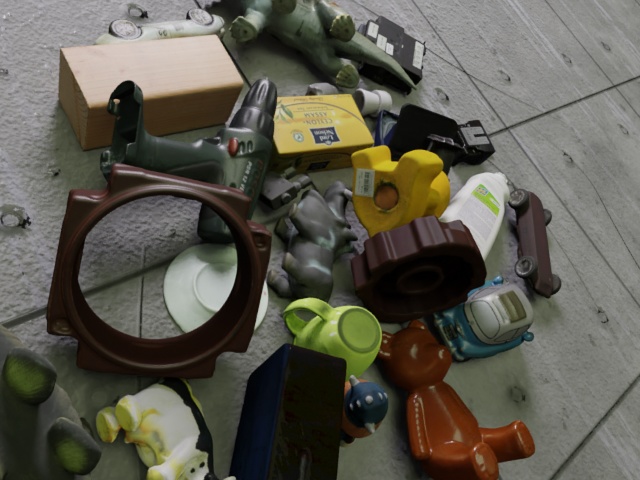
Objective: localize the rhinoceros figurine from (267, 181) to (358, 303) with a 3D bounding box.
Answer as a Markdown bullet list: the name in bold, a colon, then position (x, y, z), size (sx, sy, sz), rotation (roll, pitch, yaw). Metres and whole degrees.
- **rhinoceros figurine**: position (-0.001, -0.002, 0.719), size (0.112, 0.073, 0.190), rotation (23, 55, -13)

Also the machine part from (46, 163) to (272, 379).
- **machine part**: position (-0.160, 0.034, 0.549), size (0.201, 0.087, 0.201), rotation (11, 94, -22)

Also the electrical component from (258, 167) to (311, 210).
- **electrical component**: position (-0.062, -0.067, 0.731), size (0.094, 0.021, 0.063), rotation (-33, 44, -20)

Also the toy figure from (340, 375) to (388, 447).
- **toy figure**: position (0.033, 0.183, 0.582), size (0.064, 0.154, 0.058), rotation (48, 55, 6)

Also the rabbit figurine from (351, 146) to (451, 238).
- **rabbit figurine**: position (0.134, -0.052, 0.746), size (0.173, 0.122, 0.162), rotation (-15, 103, -53)

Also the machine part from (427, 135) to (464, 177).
- **machine part**: position (0.166, -0.097, 0.837), size (0.084, 0.039, 0.138), rotation (27, 96, -14)

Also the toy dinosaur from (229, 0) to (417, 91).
- **toy dinosaur**: position (-0.028, -0.360, 0.881), size (0.404, 0.131, 0.192), rotation (24, 34, -29)

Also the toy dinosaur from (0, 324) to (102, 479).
- **toy dinosaur**: position (-0.246, 0.154, 0.430), size (0.471, 0.198, 0.105), rotation (44, 56, 3)

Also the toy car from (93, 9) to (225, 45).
- **toy car**: position (-0.220, -0.272, 0.756), size (0.202, 0.073, 0.056), rotation (-27, 74, -35)

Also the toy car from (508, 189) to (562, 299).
- **toy car**: position (0.360, 0.005, 0.914), size (0.089, 0.053, 0.202), rotation (30, 53, -34)

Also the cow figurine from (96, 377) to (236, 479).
- **cow figurine**: position (-0.137, 0.218, 0.531), size (0.167, 0.068, 0.098), rotation (57, 33, 9)

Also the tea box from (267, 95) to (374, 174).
- **tea box**: position (-0.016, -0.157, 0.802), size (0.169, 0.068, 0.098), rotation (-14, 70, -33)

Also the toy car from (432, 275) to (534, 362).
- **toy car**: position (0.245, 0.106, 0.769), size (0.161, 0.103, 0.109), rotation (-10, 67, -33)

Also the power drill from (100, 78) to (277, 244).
- **power drill**: position (-0.150, -0.119, 0.653), size (0.207, 0.086, 0.232), rotation (16, 80, -47)

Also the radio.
- **radio**: position (-0.041, 0.231, 0.531), size (0.073, 0.131, 0.229), rotation (20, 56, -17)

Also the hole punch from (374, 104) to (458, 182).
- **hole punch**: position (0.147, -0.154, 0.882), size (0.142, 0.092, 0.115), rotation (15, 96, -24)

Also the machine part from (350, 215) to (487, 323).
- **machine part**: position (0.126, 0.040, 0.697), size (0.179, 0.179, 0.056), rotation (8, 49, -24)

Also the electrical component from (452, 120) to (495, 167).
- **electrical component**: position (0.281, -0.175, 0.978), size (0.119, 0.047, 0.075), rotation (-6, 67, -28)

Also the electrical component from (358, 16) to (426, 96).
- **electrical component**: position (0.124, -0.341, 0.983), size (0.134, 0.058, 0.115), rotation (24, 53, -13)

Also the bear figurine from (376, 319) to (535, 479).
- **bear figurine**: position (0.153, 0.187, 0.663), size (0.120, 0.132, 0.196), rotation (-3, 70, -40)
